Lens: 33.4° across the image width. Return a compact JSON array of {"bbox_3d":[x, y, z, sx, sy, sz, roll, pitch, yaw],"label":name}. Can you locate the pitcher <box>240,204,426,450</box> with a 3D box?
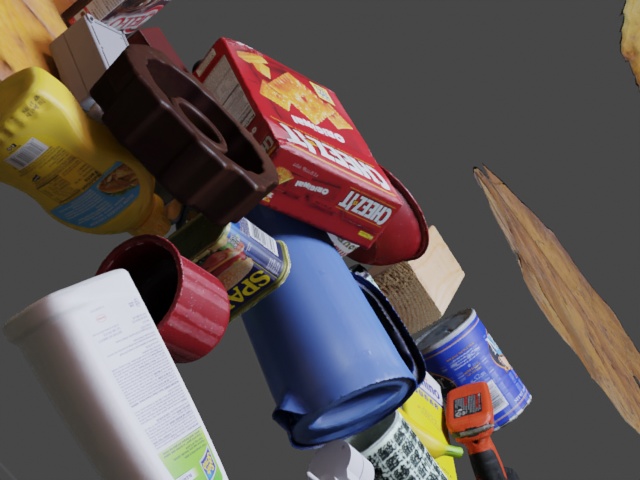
[{"bbox_3d":[-0.006,0.072,1.057,0.243,0.145,0.149,63,5,26],"label":"pitcher"}]

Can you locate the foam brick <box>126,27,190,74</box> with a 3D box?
[{"bbox_3d":[-0.182,-0.184,1.155,0.078,0.051,0.053,56,21,0],"label":"foam brick"}]

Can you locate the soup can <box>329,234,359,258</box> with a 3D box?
[{"bbox_3d":[-0.008,0.001,1.200,0.068,0.102,0.068,47,22,-26],"label":"soup can"}]

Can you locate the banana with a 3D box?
[{"bbox_3d":[0.065,0.176,1.155,0.198,0.037,0.069,45,20,27],"label":"banana"}]

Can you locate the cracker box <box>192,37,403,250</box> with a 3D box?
[{"bbox_3d":[-0.026,-0.102,1.079,0.164,0.072,0.214,22,26,-36],"label":"cracker box"}]

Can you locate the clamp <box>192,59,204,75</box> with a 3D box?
[{"bbox_3d":[-0.078,-0.095,1.185,0.164,0.036,0.210,27,46,-54],"label":"clamp"}]

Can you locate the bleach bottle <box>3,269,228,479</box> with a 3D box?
[{"bbox_3d":[-0.125,0.149,0.766,0.102,0.068,0.251,-24,85,-58],"label":"bleach bottle"}]

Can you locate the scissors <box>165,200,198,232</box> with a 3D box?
[{"bbox_3d":[-0.135,-0.048,1.110,0.096,0.016,0.201,53,20,-14],"label":"scissors"}]

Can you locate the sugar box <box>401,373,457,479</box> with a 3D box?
[{"bbox_3d":[0.110,0.210,1.238,0.093,0.048,0.176,46,24,-27],"label":"sugar box"}]

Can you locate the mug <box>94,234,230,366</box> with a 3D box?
[{"bbox_3d":[-0.129,0.064,0.866,0.081,0.093,0.117,37,59,-54],"label":"mug"}]

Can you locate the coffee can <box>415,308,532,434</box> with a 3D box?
[{"bbox_3d":[0.198,0.176,1.410,0.140,0.103,0.102,55,20,-4],"label":"coffee can"}]

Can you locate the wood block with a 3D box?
[{"bbox_3d":[0.121,0.059,1.428,0.090,0.091,0.206,57,20,-2],"label":"wood block"}]

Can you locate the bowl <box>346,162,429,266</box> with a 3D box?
[{"bbox_3d":[0.050,-0.023,1.267,0.055,0.162,0.162,-42,101,-26],"label":"bowl"}]

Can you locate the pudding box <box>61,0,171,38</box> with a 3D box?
[{"bbox_3d":[-0.210,-0.253,1.139,0.039,0.090,0.113,55,21,2],"label":"pudding box"}]

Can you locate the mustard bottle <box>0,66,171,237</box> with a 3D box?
[{"bbox_3d":[-0.192,-0.055,0.868,0.191,0.096,0.058,39,26,-40],"label":"mustard bottle"}]

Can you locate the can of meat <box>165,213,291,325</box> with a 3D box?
[{"bbox_3d":[-0.093,0.022,0.976,0.083,0.102,0.057,38,26,-37],"label":"can of meat"}]

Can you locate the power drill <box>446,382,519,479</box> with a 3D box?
[{"bbox_3d":[0.208,0.271,1.298,0.184,0.057,0.187,-72,142,-74],"label":"power drill"}]
